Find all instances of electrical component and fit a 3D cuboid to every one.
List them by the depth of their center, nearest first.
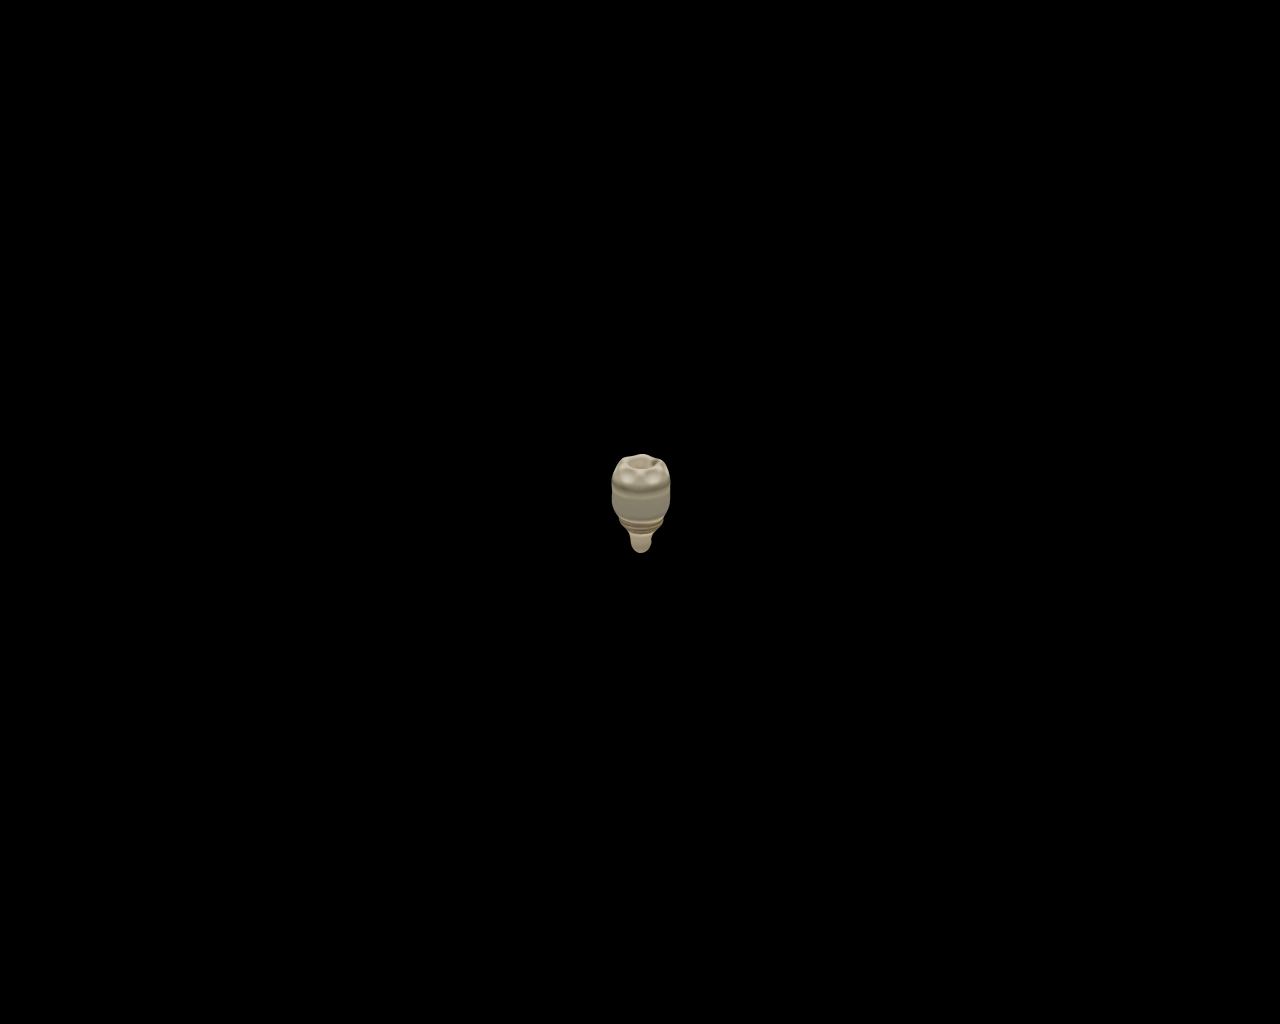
[{"bbox_3d":[0.001,-0.003,0.650,0.035,0.061,0.035,0,26,0],"label":"electrical component"}]
